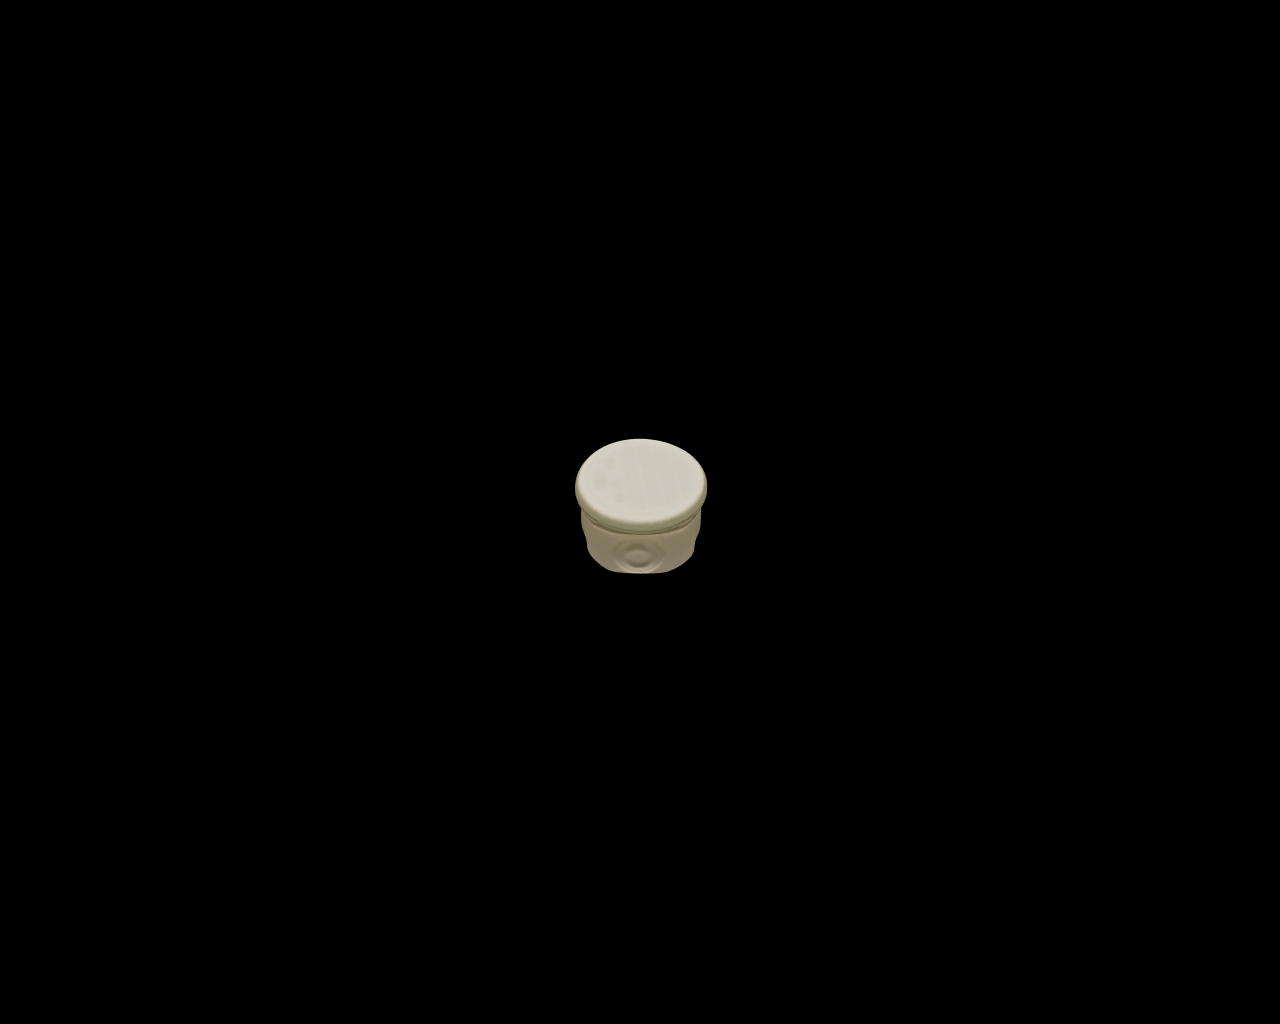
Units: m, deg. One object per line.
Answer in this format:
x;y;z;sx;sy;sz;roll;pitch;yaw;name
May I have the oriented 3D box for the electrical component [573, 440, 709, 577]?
0.001;-0.003;0.650;0.080;0.050;0.080;0;43;0;electrical component
